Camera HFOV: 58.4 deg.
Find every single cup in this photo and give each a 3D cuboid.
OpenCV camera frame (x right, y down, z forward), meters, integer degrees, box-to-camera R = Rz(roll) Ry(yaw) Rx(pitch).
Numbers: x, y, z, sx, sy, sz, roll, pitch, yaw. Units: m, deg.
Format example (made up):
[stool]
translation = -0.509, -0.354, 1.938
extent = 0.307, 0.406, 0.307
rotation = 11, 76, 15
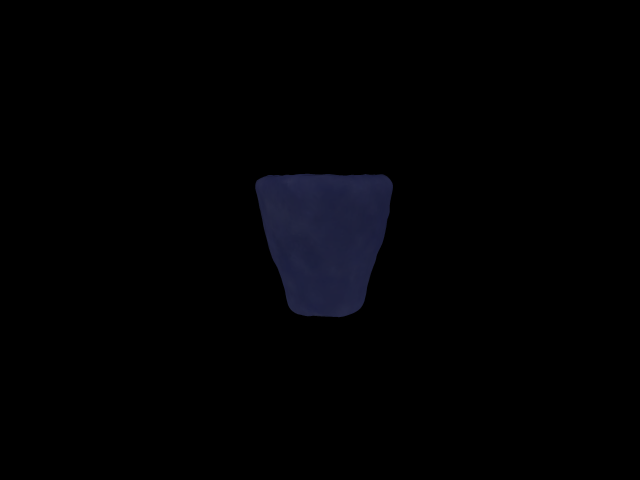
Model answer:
[cup]
translation = 0.004, 0.001, 0.400
extent = 0.091, 0.095, 0.118
rotation = 0, 7, 4
